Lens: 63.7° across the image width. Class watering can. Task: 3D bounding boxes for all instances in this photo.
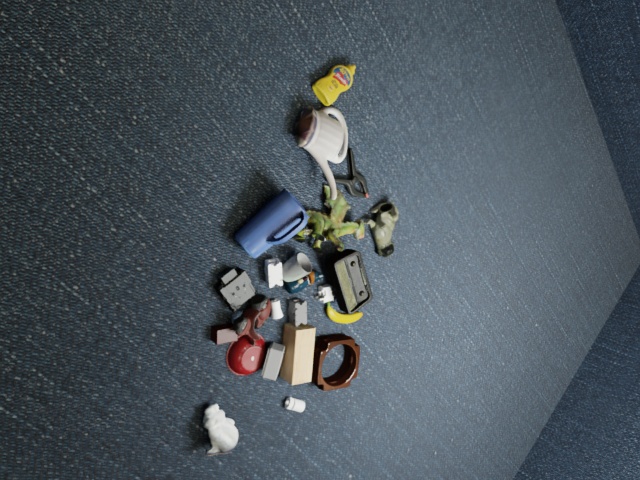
[{"bbox_3d":[0.009,-0.333,1.844,0.223,0.103,0.353,20,68,-36],"label":"watering can"}]

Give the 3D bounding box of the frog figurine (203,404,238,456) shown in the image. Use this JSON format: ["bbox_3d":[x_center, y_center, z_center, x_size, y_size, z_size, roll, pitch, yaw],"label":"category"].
[{"bbox_3d":[-0.341,0.644,1.771,0.137,0.122,0.160,6,85,-68],"label":"frog figurine"}]

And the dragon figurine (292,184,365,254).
[{"bbox_3d":[0.006,-0.097,1.919,0.407,0.121,0.248,33,60,-19],"label":"dragon figurine"}]
